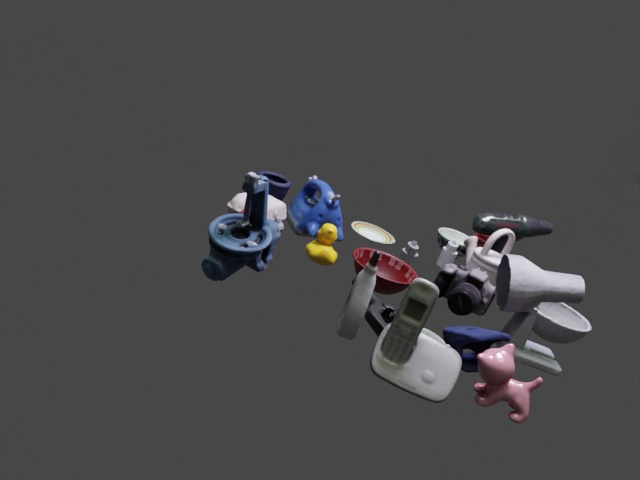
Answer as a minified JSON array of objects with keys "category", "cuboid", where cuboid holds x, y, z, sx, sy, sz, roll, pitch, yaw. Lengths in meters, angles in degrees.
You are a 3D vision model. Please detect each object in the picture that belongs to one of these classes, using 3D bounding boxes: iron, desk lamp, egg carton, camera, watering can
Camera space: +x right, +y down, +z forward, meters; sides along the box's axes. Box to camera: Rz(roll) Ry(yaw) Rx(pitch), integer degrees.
[{"category":"iron","cuboid":[-0.014,-0.097,1.493,0.119,0.141,0.257,10,23,-27]},{"category":"desk lamp","cuboid":[0.451,0.150,1.221,0.203,0.213,0.118,20,21,-2]},{"category":"egg carton","cuboid":[-0.151,-0.070,1.396,0.107,0.069,0.151,29,22,20]},{"category":"camera","cuboid":[0.337,0.116,1.357,0.143,0.101,0.137,29,22,20]},{"category":"watering can","cuboid":[0.429,0.054,1.468,0.172,0.194,0.101,34,24,30]}]

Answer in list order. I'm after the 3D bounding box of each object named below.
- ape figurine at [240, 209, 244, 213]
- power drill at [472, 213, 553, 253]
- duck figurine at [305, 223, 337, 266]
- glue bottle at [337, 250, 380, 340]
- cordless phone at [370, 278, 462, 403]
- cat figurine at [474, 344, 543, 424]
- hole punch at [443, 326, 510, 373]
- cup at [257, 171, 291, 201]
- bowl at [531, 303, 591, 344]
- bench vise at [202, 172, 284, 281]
[{"category":"ape figurine","cuboid":[-0.169,-0.024,1.233,0.078,0.092,0.076,8,24,-30]},{"category":"power drill","cuboid":[0.524,0.016,1.631,0.230,0.208,0.075,15,21,-15]},{"category":"duck figurine","cuboid":[0.012,0.005,1.344,0.077,0.086,0.104,17,21,-11]},{"category":"glue bottle","cuboid":[0.076,0.095,1.057,0.037,0.173,0.078,19,21,-6]},{"category":"cordless phone","cuboid":[0.178,0.166,0.959,0.147,0.185,0.094,24,21,7]},{"category":"cat figurine","cuboid":[0.326,0.242,1.009,0.127,0.118,0.067,23,21,6]},{"category":"hole punch","cuboid":[0.300,0.199,1.130,0.109,0.091,0.100,5,26,-36]},{"category":"cup","cuboid":[-0.130,-0.127,1.522,0.091,0.095,0.118,22,21,2]},{"category":"bowl","cuboid":[0.564,0.203,1.397,0.167,0.075,0.167,18,21,-7]},{"category":"bench vise","cuboid":[-0.139,-0.039,1.118,0.121,0.220,0.207,22,21,4]}]
